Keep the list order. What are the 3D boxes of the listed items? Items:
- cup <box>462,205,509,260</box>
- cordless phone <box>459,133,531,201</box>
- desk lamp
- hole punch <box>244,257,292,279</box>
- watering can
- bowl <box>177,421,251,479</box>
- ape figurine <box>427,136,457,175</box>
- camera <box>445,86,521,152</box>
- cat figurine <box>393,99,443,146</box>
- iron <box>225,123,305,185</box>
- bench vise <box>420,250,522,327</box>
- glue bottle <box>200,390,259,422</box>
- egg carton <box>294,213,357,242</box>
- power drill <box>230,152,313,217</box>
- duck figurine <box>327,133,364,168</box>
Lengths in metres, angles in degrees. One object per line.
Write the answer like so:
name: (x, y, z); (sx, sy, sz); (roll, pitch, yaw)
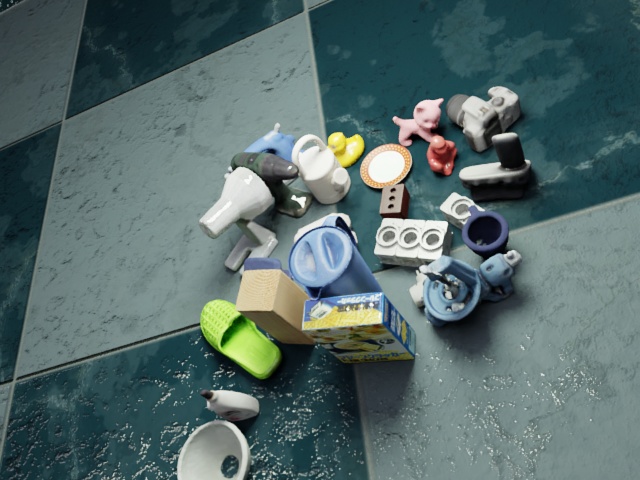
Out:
cup: (0.339, -0.009, 1.175); (0.091, 0.095, 0.117); (-27, 54, 10)
cordless phone: (0.360, -0.166, 1.199); (0.147, 0.186, 0.094); (-7, 60, 23)
desk lamp: (-0.188, -0.042, 1.383); (0.117, 0.214, 0.203); (24, 75, 35)
hole punch: (-0.128, 0.099, 1.348); (0.108, 0.091, 0.101); (1, 63, 27)
watering can: (0.001, -0.176, 1.378); (0.172, 0.195, 0.101); (8, 66, 30)
bowl: (-0.206, 0.467, 1.186); (0.167, 0.075, 0.167); (-12, 58, 20)
ape figurine: (0.277, -0.204, 1.320); (0.078, 0.092, 0.076); (-39, 53, 2)
camera: (0.367, -0.302, 1.326); (0.143, 0.101, 0.136); (-43, 53, -2)
cat figurine: (0.238, -0.290, 1.373); (0.127, 0.118, 0.067); (-7, 60, 23)
iron: (-0.166, -0.191, 1.503); (0.258, 0.142, 0.118); (-39, 53, 1)
bench vise: (0.271, 0.063, 1.089); (0.207, 0.220, 0.121); (-45, 53, -3)
glue bottle: (-0.198, 0.339, 1.194); (0.078, 0.174, 0.037); (-22, 55, 14)
egg carton: (0.012, 0.005, 1.347); (0.150, 0.070, 0.107); (-26, 54, 11)
power drill: (-0.104, -0.143, 1.402); (0.228, 0.209, 0.076); (19, 72, 33)
duck figurine: (0.057, -0.240, 1.455); (0.104, 0.086, 0.077); (-33, 53, 6)
